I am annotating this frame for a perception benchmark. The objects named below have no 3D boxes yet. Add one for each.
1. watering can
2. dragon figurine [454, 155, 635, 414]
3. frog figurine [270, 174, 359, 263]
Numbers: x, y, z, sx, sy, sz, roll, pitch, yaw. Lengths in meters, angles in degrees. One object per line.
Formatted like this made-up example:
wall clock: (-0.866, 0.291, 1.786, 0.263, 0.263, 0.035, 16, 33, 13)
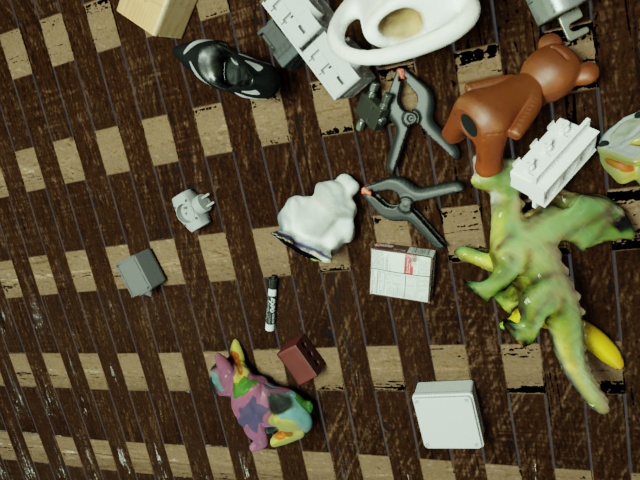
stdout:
watering can: (0.168, -0.357, 0.710, 0.346, 0.102, 0.229, -16, 61, 17)
dragon figurine: (0.363, 0.035, 0.785, 0.240, 0.123, 0.413, -45, 80, 15)
frog figurine: (0.003, -0.046, 0.922, 0.138, 0.121, 0.161, 24, 77, 22)
